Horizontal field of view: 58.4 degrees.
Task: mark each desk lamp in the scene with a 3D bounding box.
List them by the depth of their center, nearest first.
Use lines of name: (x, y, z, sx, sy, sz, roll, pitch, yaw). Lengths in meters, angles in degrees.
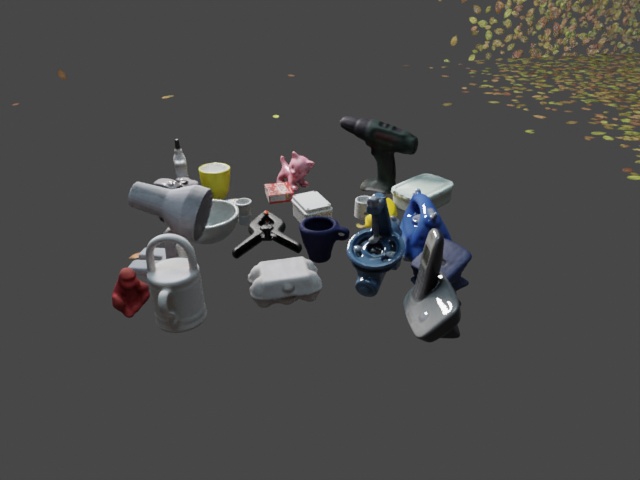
desk lamp: (-0.335, -0.027, 1.273, 0.203, 0.214, 0.118, 3, 29, 8)

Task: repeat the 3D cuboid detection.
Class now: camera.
camera: (-0.423, -0.127, 1.579, 0.136, 0.101, 0.143, 13, 32, 25)

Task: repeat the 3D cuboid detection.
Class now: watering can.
watering can: (-0.283, 0.070, 1.114, 0.101, 0.194, 0.172, -11, 30, -16)

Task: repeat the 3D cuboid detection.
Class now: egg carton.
egg carton: (-0.074, 0.089, 1.197, 0.150, 0.069, 0.107, -7, 29, -10)

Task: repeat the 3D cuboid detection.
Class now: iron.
iron: (0.241, -0.049, 1.354, 0.118, 0.141, 0.258, -4, 29, -4)

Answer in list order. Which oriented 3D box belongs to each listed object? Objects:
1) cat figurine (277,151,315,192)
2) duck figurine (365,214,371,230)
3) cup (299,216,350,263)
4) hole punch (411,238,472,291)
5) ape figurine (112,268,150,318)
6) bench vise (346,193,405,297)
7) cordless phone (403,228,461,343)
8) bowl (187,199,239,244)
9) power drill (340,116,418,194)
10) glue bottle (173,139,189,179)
cat figurine: (-0.074, -0.212, 1.694, 0.067, 0.118, 0.127, -26, 37, -36)
duck figurine: (0.134, -0.021, 1.367, 0.077, 0.086, 0.104, -10, 30, -14)
cup: (0.012, 0.005, 1.319, 0.117, 0.095, 0.092, 7, 30, 16)
hole punch: (0.255, 0.058, 1.211, 0.101, 0.091, 0.108, -21, 34, -31)
ape figurine: (-0.391, 0.100, 1.173, 0.078, 0.092, 0.076, -16, 32, -24)
bench vise: (0.119, -0.016, 1.220, 0.121, 0.220, 0.207, 1, 29, 6)
cordless phone: (0.212, 0.084, 1.069, 0.094, 0.185, 0.147, -6, 29, -6)
bowl: (-0.281, -0.036, 1.432, 0.167, 0.075, 0.167, -1, 29, 1)
power drill: (0.164, -0.244, 1.644, 0.229, 0.209, 0.076, 10, 31, 20)
glue bottle: (-0.400, -0.207, 1.647, 0.037, 0.173, 0.078, -9, 30, -13)
